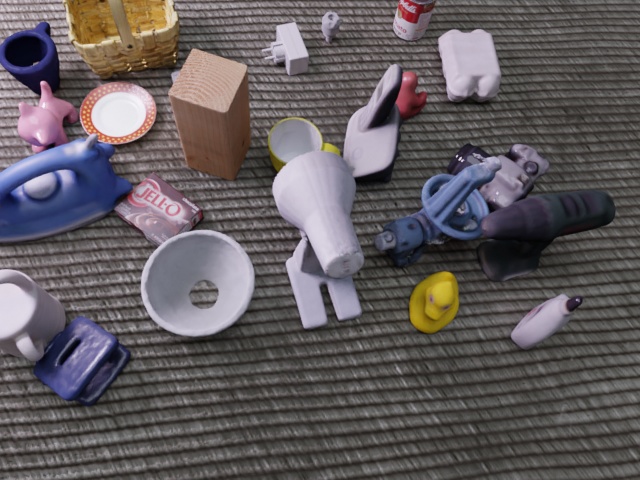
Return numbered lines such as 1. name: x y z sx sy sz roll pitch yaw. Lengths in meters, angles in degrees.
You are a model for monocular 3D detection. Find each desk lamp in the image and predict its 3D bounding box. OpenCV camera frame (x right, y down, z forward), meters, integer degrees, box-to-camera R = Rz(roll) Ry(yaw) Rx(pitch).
1. desk lamp: 0.008 0.003 0.848 0.118 0.213 0.203 -14 70 -11

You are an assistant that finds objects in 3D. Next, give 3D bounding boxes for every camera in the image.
1. camera: 0.303 -0.120 0.989 0.136 0.101 0.143 40 70 11

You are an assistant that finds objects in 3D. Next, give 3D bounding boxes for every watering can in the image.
1. watering can: -0.434 0.088 0.780 0.172 0.194 0.101 30 68 7

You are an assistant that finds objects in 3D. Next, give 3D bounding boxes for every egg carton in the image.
1. egg carton: 0.284 -0.333 1.092 0.107 0.069 0.150 -3 68 -7

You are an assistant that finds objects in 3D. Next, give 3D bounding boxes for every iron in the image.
1. iron: -0.434 -0.081 0.878 0.259 0.141 0.118 -27 72 -15

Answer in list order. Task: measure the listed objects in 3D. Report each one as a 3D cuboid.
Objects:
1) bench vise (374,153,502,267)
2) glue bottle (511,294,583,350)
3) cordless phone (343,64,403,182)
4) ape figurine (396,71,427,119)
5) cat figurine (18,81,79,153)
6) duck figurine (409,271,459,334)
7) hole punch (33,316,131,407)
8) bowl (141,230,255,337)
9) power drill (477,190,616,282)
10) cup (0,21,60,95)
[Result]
1. bench vise: 0.191 -0.036 0.879 0.121 0.220 0.208 43 70 12
2. glue bottle: 0.348 0.113 0.858 0.037 0.173 0.078 41 70 12
3. cordless phone: 0.096 -0.190 0.952 0.094 0.185 0.147 6 67 -3
4. ape figurine: 0.156 -0.269 1.041 0.077 0.092 0.076 36 69 10
5. cat figurine: -0.452 -0.198 0.937 0.067 0.118 0.128 1 67 -5
6. duck figurine: 0.187 0.090 0.899 0.077 0.086 0.105 30 68 7
7. hole punch: -0.343 0.170 0.811 0.101 0.091 0.109 31 68 8
8. bowl: -0.182 0.074 0.875 0.167 0.075 0.167 2 67 -5
9. power drill: 0.325 -0.008 0.887 0.230 0.208 0.075 -15 70 -11
10. cup: -0.486 -0.308 0.991 0.091 0.095 0.118 13 67 0
